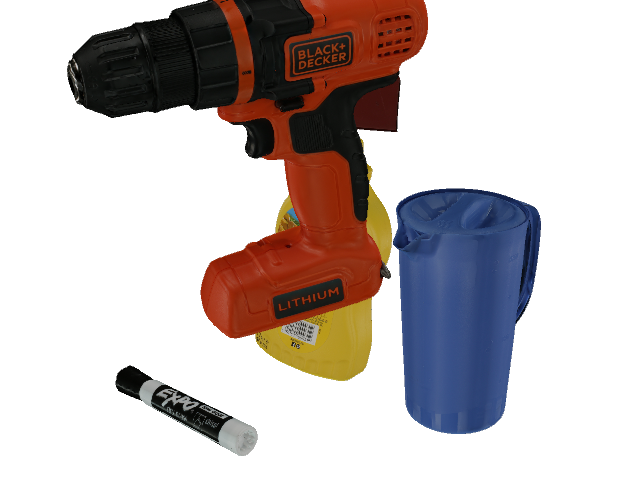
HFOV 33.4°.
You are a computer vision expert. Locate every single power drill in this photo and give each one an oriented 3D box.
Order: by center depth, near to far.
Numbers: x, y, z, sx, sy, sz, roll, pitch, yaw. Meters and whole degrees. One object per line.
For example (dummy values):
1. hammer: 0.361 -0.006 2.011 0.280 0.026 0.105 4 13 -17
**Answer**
1. power drill: -0.032 -0.040 0.562 0.184 0.188 0.057 -14 39 -18

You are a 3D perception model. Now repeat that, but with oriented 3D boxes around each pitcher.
1. pitcher: 0.153 0.072 1.122 0.149 0.243 0.145 3 23 8

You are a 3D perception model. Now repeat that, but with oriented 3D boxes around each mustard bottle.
1. mustard bottle: 0.007 0.010 0.857 0.096 0.192 0.058 21 21 28

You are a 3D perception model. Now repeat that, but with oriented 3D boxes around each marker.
1. marker: -0.088 0.105 0.671 0.121 0.020 0.020 18 12 40

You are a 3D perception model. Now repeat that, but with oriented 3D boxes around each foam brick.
1. foam brick: 0.037 -0.135 1.033 0.078 0.051 0.053 5 13 2
